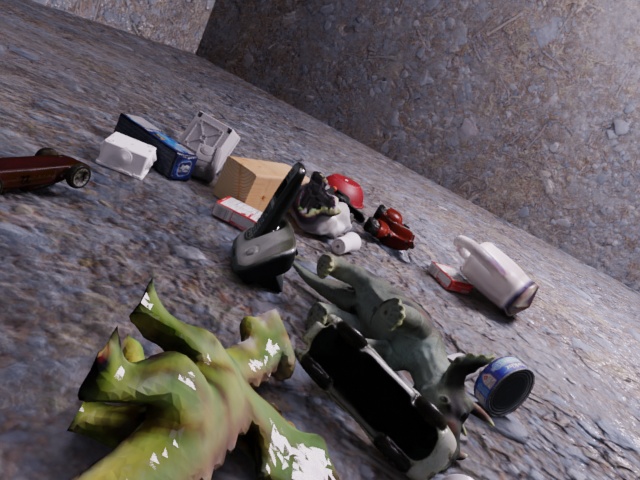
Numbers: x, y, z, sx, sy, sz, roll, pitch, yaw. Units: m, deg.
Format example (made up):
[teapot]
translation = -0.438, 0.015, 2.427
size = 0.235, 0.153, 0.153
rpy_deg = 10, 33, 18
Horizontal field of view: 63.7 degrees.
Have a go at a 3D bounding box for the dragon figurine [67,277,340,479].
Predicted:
[dragon figurine]
translation = -0.075, 0.159, 0.416
size = 0.241, 0.121, 0.417
rpy_deg = 30, 17, -13

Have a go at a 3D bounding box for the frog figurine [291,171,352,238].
[frog figurine]
translation = 0.004, -0.058, 1.153
size = 0.139, 0.123, 0.156
rpy_deg = 41, -11, 25

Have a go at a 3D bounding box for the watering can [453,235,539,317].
[watering can]
translation = 0.418, 0.085, 1.255
size = 0.227, 0.104, 0.344
rpy_deg = 47, 4, 22
